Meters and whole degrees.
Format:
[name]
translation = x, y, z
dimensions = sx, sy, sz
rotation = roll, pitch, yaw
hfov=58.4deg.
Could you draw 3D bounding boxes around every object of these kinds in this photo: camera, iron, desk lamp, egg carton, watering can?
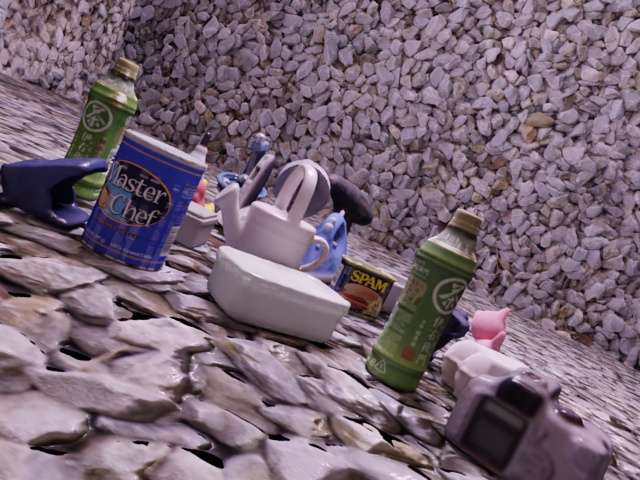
[camera]
translation = 0.224, 0.190, 0.584
dimensions = 0.142, 0.101, 0.137
rotation = 29, 7, 34
[iron]
translation = 0.011, 0.004, 1.175
dimensions = 0.118, 0.141, 0.258
rotation = 25, 5, 4
[desk lamp]
translation = -0.061, -0.082, 1.295
dimensions = 0.118, 0.213, 0.203
rotation = 24, 6, -9
[egg carton]
translation = 0.240, 0.195, 0.777
dimensions = 0.150, 0.069, 0.107
rotation = 24, 6, -12
[watering can]
translation = -0.063, -0.020, 0.802
dimensions = 0.174, 0.194, 0.100
rotation = 20, 7, -42

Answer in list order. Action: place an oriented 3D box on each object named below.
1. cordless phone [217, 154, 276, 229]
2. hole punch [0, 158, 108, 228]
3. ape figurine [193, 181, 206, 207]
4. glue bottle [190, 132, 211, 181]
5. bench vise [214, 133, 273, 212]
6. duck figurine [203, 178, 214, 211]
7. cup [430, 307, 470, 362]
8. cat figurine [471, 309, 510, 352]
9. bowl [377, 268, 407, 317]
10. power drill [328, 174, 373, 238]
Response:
[cordless phone]
translation = -0.135, -0.090, 1.185
dimensions = 0.094, 0.185, 0.147
rotation = 22, 6, -31
[hole punch]
translation = -0.323, -0.074, 0.692
dimensions = 0.101, 0.091, 0.108
rotation = 24, 6, -9
[ape figurine]
translation = -0.231, -0.064, 1.006
dimensions = 0.077, 0.092, 0.076
rotation = 29, 6, 32
[glue bottle]
translation = -0.242, -0.121, 1.066
dimensions = 0.037, 0.173, 0.078
rotation = 29, 7, 35
[bench vise]
translation = -0.178, -0.148, 1.363
dimensions = 0.122, 0.220, 0.207
rotation = 24, 6, -11
[duck figurine]
translation = -0.257, -0.089, 1.158
dimensions = 0.105, 0.086, 0.077
rotation = 23, 6, -21
[cup]
translation = 0.171, 0.139, 0.857
dimensions = 0.092, 0.095, 0.117
rotation = 22, 6, -28
[cat figurine]
translation = 0.296, 0.170, 1.002
dimensions = 0.067, 0.118, 0.128
rotation = 25, 5, 2
[bowl]
translation = 0.164, 0.121, 1.107
dimensions = 0.167, 0.075, 0.167
rotation = 25, 5, -2
[power drill]
translation = 0.043, -0.039, 1.374
dimensions = 0.075, 0.208, 0.230
rotation = 28, 6, 29
